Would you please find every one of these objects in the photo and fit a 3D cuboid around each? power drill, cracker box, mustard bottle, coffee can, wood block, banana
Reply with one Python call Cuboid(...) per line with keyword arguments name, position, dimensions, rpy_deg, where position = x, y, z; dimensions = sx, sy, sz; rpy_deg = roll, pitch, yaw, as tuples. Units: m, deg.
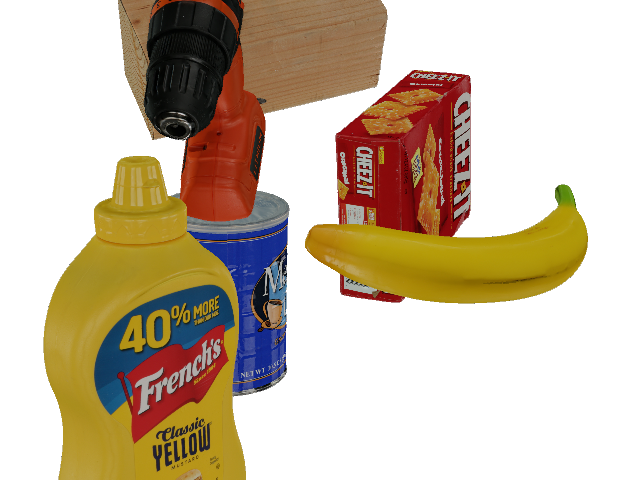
Cuboid(name="power drill", position=(-0.071, -0.095, 0.683), dimensions=(0.057, 0.184, 0.188), rpy_deg=(5, -35, 2))
Cuboid(name="cracker box", position=(0.087, -0.059, 1.045), dimensions=(0.072, 0.164, 0.213), rpy_deg=(9, 27, 23))
Cuboid(name="mustard bottle", position=(-0.080, 0.056, 0.492), dimensions=(0.096, 0.192, 0.058), rpy_deg=(-15, 22, -42))
Cuboid(name="coffee can", position=(-0.077, 0.039, 0.850), dimensions=(0.103, 0.140, 0.103), rpy_deg=(1, 18, -1))
Cuboid(name="wood block", position=(-0.058, -0.168, 0.909), dimensions=(0.205, 0.090, 0.091), rpy_deg=(-15, -35, -16))
Cuboid(name="banana", position=(0.087, 0.008, 0.605), dimensions=(0.197, 0.037, 0.070), rpy_deg=(-8, 37, -32))
